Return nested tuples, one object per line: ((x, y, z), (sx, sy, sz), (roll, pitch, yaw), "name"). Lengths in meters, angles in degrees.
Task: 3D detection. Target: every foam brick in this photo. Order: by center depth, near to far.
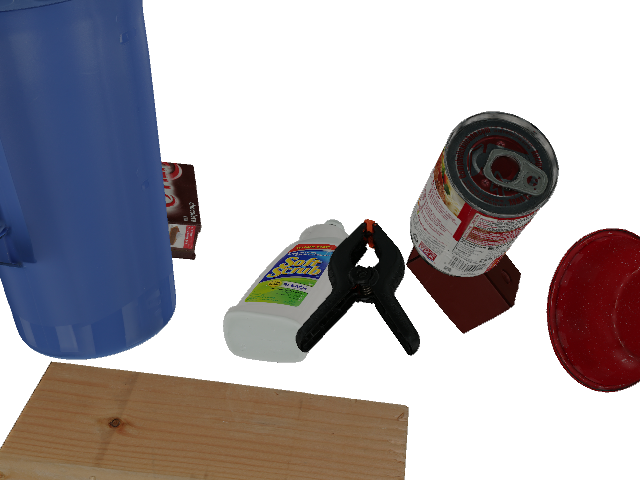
((0.115, 0.023, 0.847), (0.051, 0.078, 0.053), (-33, 14, 30), "foam brick")

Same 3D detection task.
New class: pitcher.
((-0.167, -0.046, 0.664), (0.149, 0.243, 0.145), (-11, 28, -10), "pitcher")

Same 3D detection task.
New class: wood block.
((-0.060, 0.137, 0.587), (0.206, 0.090, 0.090), (7, 29, 4), "wood block")

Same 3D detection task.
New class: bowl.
((0.297, 0.069, 1.025), (0.161, 0.162, 0.055), (0, 0, -27), "bowl")

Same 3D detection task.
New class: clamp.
((0.053, 0.050, 1.077), (0.120, 0.171, 0.039), (11, -38, 11), "clamp")

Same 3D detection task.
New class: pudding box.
((-0.149, -0.029, 0.898), (0.090, 0.039, 0.113), (4, 32, -13), "pudding box")

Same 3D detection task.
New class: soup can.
((0.098, -0.025, 0.659), (0.068, 0.068, 0.102), (0, -23, -8), "soup can")

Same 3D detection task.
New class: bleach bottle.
((-0.026, 0.047, 1.283), (0.103, 0.068, 0.250), (5, 32, 16), "bleach bottle")
